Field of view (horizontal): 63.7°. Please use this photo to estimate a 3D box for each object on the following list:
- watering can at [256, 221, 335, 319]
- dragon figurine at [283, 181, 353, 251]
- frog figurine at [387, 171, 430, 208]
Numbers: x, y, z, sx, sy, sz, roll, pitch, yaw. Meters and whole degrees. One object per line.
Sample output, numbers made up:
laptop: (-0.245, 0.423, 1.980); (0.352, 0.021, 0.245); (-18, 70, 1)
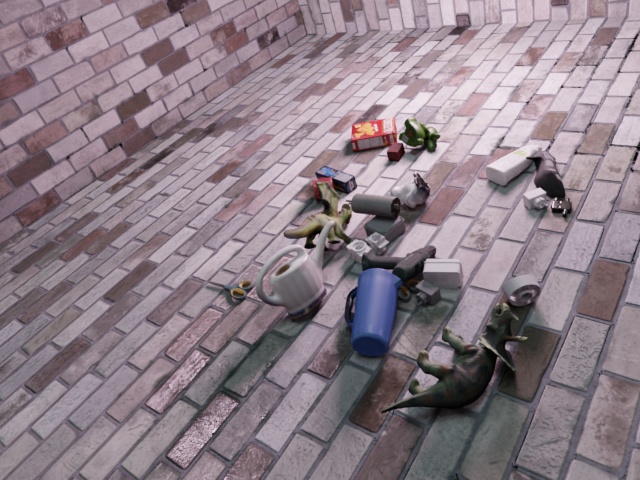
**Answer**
watering can: (-0.045, 0.105, 1.664); (0.352, 0.221, 0.104); (-36, 20, -23)
dragon figurine: (0.006, -0.093, 1.842); (0.121, 0.408, 0.246); (-15, 72, 33)
frog figurine: (0.339, -0.173, 1.979); (0.157, 0.121, 0.141); (-44, 35, 29)
